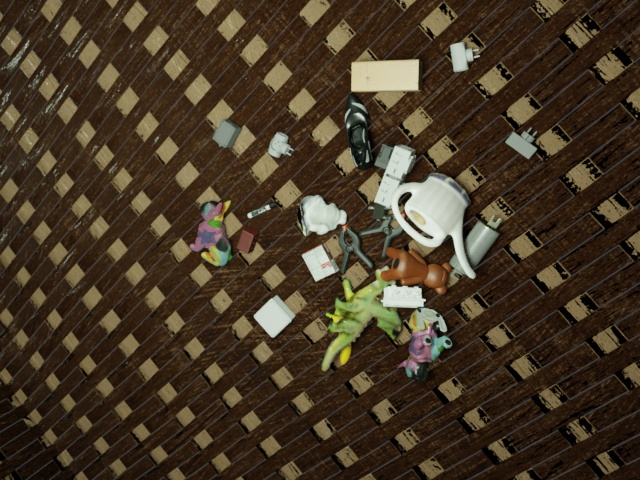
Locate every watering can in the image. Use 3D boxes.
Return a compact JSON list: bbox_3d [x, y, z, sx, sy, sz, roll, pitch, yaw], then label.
[{"bbox_3d":[0.378,-0.061,1.564,0.348,0.103,0.227,40,73,1],"label":"watering can"}]

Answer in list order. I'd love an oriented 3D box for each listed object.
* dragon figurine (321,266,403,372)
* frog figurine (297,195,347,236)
[{"bbox_3d":[0.157,0.275,1.742,0.243,0.123,0.407,13,98,7],"label":"dragon figurine"},{"bbox_3d":[0.005,-0.088,1.753,0.160,0.122,0.138,-11,88,-15],"label":"frog figurine"}]
